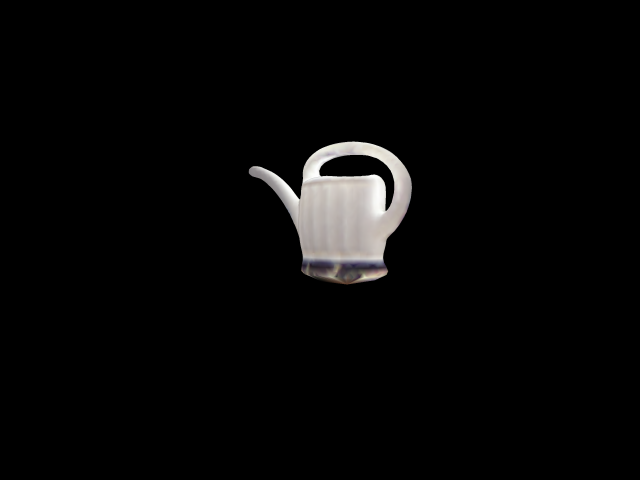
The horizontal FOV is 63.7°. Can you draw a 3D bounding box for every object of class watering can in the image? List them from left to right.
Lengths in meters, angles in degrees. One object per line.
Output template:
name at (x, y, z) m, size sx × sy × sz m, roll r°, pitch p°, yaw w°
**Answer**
watering can at (0.003, -0.043, 0.850) m, size 0.347 × 0.225 × 0.104 m, roll 0°, pitch -1°, yaw 43°
